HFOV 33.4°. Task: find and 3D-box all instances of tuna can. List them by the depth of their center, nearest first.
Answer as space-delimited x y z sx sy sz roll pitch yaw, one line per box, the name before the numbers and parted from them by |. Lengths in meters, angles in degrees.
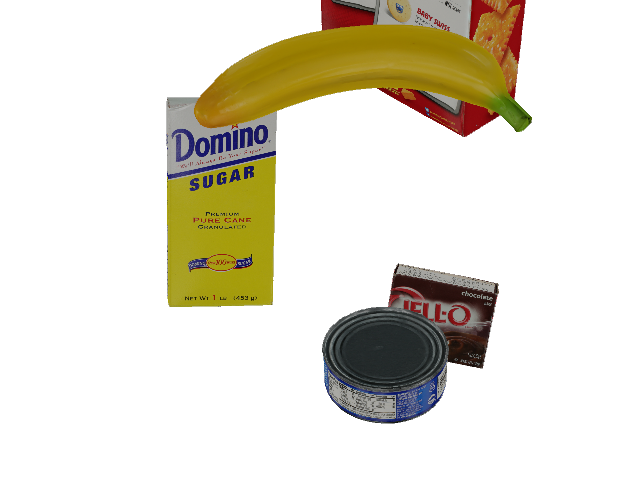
tuna can | 0.045 0.085 0.732 0.086 0.034 0.086 -2 35 1

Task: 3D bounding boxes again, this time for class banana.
banana | 0.024 -0.097 0.623 0.197 0.069 0.037 -2 -42 -9

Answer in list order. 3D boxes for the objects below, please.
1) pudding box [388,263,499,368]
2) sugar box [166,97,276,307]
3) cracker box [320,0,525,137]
pudding box | 0.128 0.080 1.142 0.113 0.090 0.039 10 23 6
sugar box | -0.086 -0.033 0.914 0.093 0.176 0.048 -1 16 -9
cracker box | 0.077 -0.210 0.813 0.072 0.214 0.164 -32 49 -30
